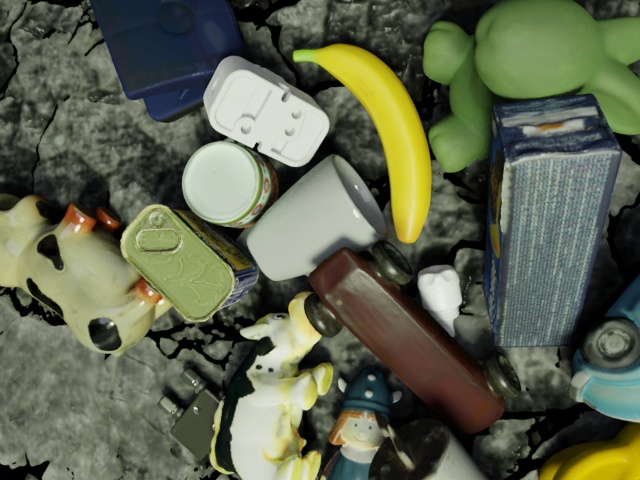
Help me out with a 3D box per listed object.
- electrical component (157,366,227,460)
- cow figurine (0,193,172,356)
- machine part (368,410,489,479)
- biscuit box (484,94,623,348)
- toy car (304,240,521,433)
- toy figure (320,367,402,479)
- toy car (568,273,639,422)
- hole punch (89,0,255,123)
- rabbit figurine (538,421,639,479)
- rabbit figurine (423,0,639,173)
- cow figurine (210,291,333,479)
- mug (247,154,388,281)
[{"bbox_3d":[-0.106,0.168,0.507,0.094,0.021,0.063,41,97,8],"label":"electrical component"},{"bbox_3d":[-0.238,0.028,0.500,0.195,0.085,0.127,42,91,6],"label":"cow figurine"},{"bbox_3d":[0.116,0.226,0.420,0.079,0.079,0.243,-37,99,9],"label":"machine part"},{"bbox_3d":[0.152,0.001,0.377,0.063,0.202,0.059,-5,47,10],"label":"biscuit box"},{"bbox_3d":[0.074,0.082,0.438,0.202,0.053,0.089,44,114,-11],"label":"toy car"},{"bbox_3d":[0.037,0.190,0.466,0.064,0.058,0.154,7,90,-19],"label":"toy figure"},{"bbox_3d":[0.262,0.076,0.387,0.161,0.109,0.103,-48,57,0],"label":"toy car"},{"bbox_3d":[-0.129,-0.178,0.474,0.116,0.092,0.142,-23,83,6],"label":"hole punch"},{"bbox_3d":[0.257,0.210,0.413,0.163,0.121,0.173,12,79,19],"label":"rabbit figurine"},{"bbox_3d":[0.151,-0.110,0.381,0.159,0.170,0.121,5,92,11],"label":"rabbit figurine"},{"bbox_3d":[-0.042,0.124,0.469,0.098,0.068,0.167,5,83,23],"label":"cow figurine"},{"bbox_3d":[-0.001,-0.001,0.462,0.107,0.081,0.109,-30,95,20],"label":"mug"}]
